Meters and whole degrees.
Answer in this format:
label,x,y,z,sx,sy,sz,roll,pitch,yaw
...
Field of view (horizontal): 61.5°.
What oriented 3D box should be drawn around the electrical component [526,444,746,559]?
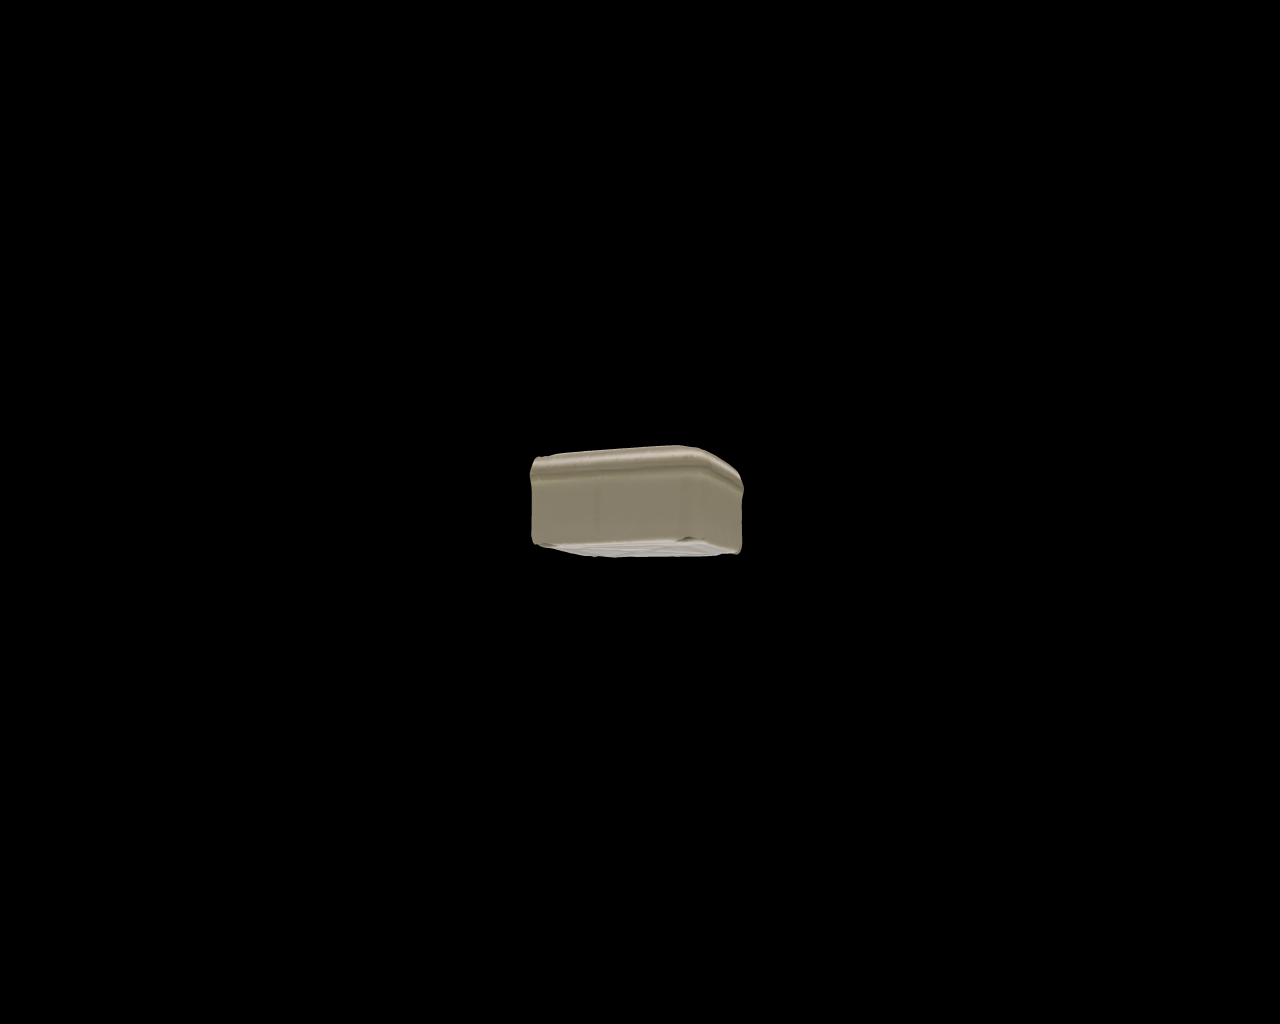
label,x,y,z,sx,sy,sz,roll,pitch,yaw
electrical component,0.001,-0.003,0.650,0.109,0.056,0.108,-2,-7,18
